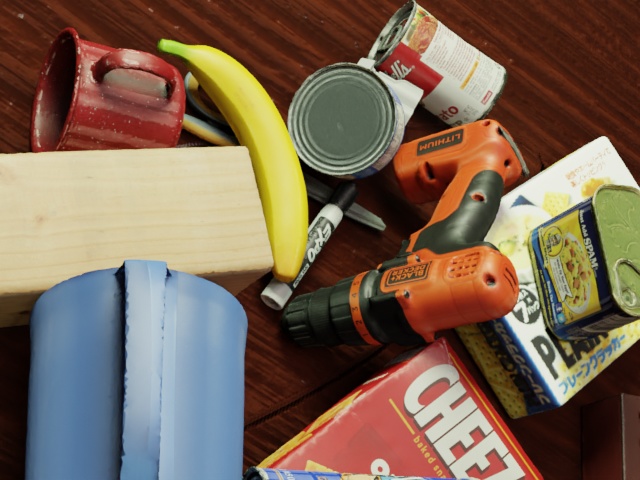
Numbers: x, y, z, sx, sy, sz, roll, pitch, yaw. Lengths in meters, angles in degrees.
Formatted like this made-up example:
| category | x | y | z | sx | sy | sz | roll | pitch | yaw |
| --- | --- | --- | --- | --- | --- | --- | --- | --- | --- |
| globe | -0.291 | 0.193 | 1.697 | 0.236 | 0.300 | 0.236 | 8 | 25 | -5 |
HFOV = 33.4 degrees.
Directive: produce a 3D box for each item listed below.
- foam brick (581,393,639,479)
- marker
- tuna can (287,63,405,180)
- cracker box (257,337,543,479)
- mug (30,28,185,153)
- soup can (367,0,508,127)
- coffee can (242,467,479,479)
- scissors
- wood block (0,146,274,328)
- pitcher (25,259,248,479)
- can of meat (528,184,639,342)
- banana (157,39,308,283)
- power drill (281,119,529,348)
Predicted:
| category | x | y | z | sx | sy | sz | roll | pitch | yaw |
| --- | --- | --- | --- | --- | --- | --- | --- | --- | --- |
| foam brick | 0.251 | 0.172 | 0.874 | 0.053 | 0.051 | 0.078 | 15 | 64 | -23 |
| marker | -0.005 | 0.001 | 0.808 | 0.020 | 0.020 | 0.121 | 39 | 65 | -10 |
| tuna can | 0.021 | -0.089 | 0.812 | 0.033 | 0.086 | 0.086 | 15 | 55 | -70 |
| cracker box | 0.042 | 0.192 | 0.716 | 0.213 | 0.072 | 0.164 | -35 | 89 | -22 |
| mug | -0.139 | -0.095 | 0.726 | 0.081 | 0.117 | 0.093 | 11 | 61 | -31 |
| soup can | 0.099 | -0.146 | 0.905 | 0.102 | 0.069 | 0.068 | 33 | 59 | -15 |
| coffee can | 0.025 | 0.186 | 0.617 | 0.140 | 0.103 | 0.103 | 7 | 68 | -17 |
| scissors | -0.034 | -0.073 | 0.834 | 0.201 | 0.016 | 0.096 | 15 | 65 | -24 |
| wood block | -0.147 | -0.001 | 0.697 | 0.205 | 0.091 | 0.090 | -5 | 74 | -31 |
| pitcher | -0.102 | 0.139 | 0.586 | 0.149 | 0.145 | 0.243 | 39 | 35 | -44 |
| can of meat | 0.209 | 0.020 | 0.808 | 0.057 | 0.084 | 0.102 | 2 | 69 | -28 |
| banana | -0.050 | -0.066 | 0.789 | 0.069 | 0.037 | 0.198 | -28 | 89 | -29 |
| power drill | 0.070 | 0.000 | 0.786 | 0.057 | 0.185 | 0.187 | 54 | 39 | -31 |
